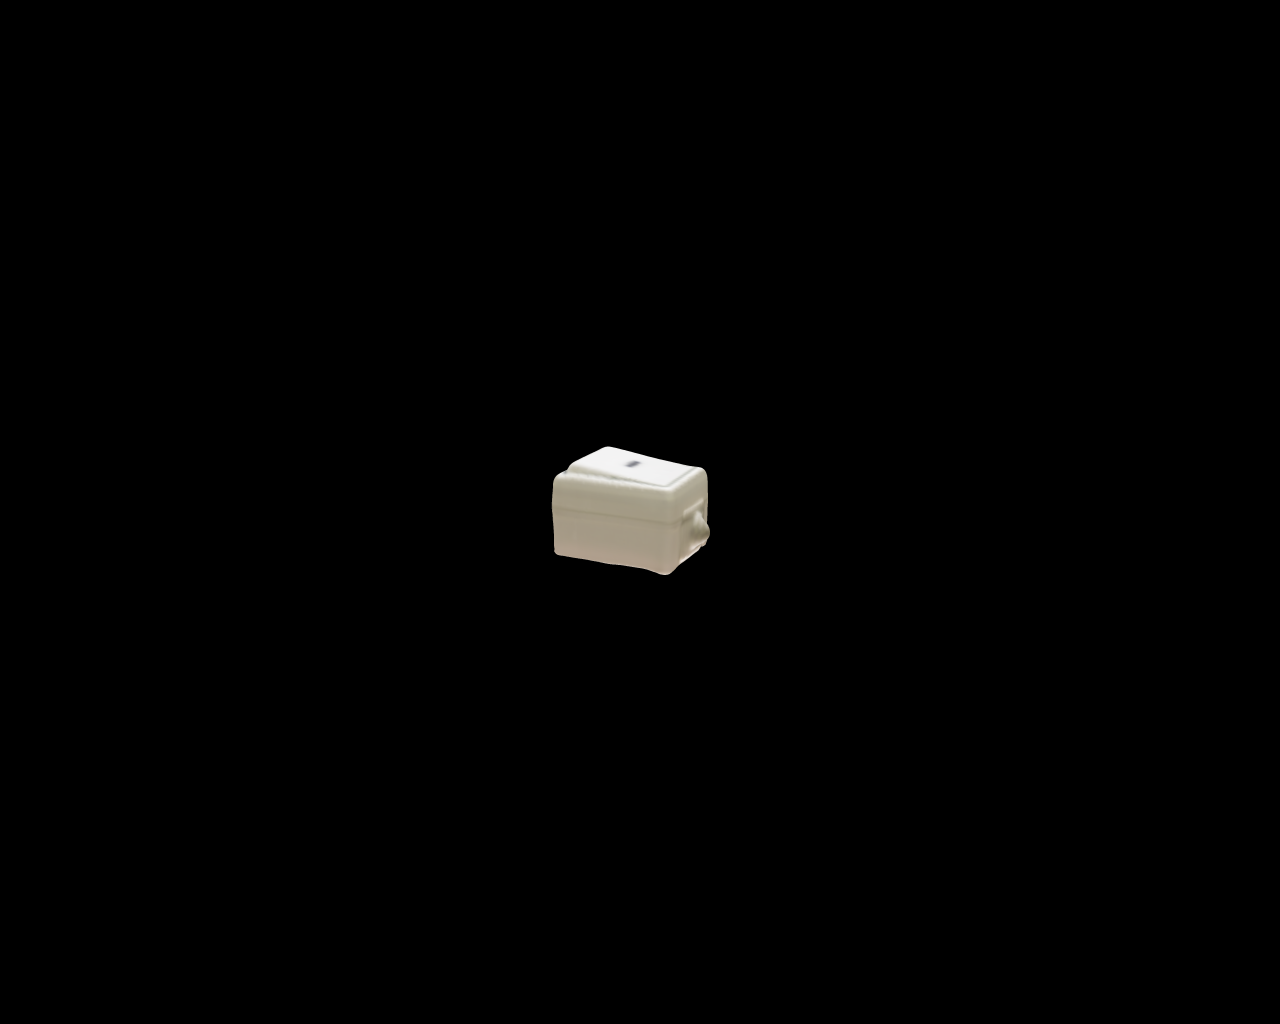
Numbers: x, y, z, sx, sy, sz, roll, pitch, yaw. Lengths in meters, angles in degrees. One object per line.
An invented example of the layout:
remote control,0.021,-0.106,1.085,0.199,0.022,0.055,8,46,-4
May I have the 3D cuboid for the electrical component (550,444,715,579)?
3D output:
electrical component,0.001,-0.003,0.650,0.096,0.061,0.062,8,20,24
